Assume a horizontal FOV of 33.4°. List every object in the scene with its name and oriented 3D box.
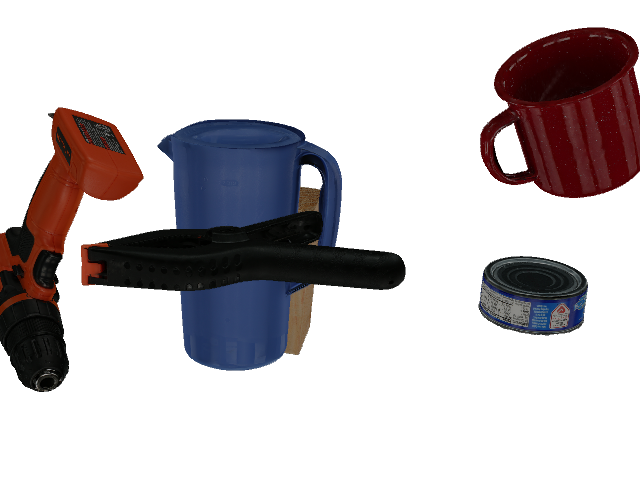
[{"bbox_3d":[-0.211,0.003,0.852,0.057,0.188,0.185,17,25,-38],"label":"power drill"},{"bbox_3d":[-0.055,0.036,1.429,0.090,0.206,0.090,9,23,6],"label":"wood block"},{"bbox_3d":[0.160,-0.077,0.707,0.117,0.081,0.093,-29,33,-7],"label":"mug"},{"bbox_3d":[0.173,0.043,0.869,0.086,0.034,0.086,2,21,-1],"label":"tuna can"},{"bbox_3d":[-0.074,0.004,1.078,0.144,0.243,0.149,-9,21,-30],"label":"pitcher"},{"bbox_3d":[-0.056,0.012,0.737,0.209,0.036,0.165,-6,14,-27],"label":"clamp"}]
